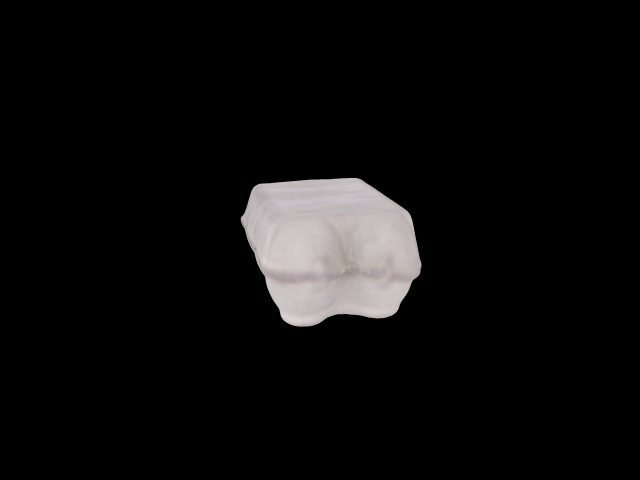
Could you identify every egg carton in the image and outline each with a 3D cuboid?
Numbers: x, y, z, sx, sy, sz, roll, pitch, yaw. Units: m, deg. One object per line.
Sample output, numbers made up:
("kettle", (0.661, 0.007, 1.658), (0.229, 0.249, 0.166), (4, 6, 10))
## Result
("egg carton", (0.004, 0.001, 0.400), (0.107, 0.069, 0.150), (-5, 19, -14))
